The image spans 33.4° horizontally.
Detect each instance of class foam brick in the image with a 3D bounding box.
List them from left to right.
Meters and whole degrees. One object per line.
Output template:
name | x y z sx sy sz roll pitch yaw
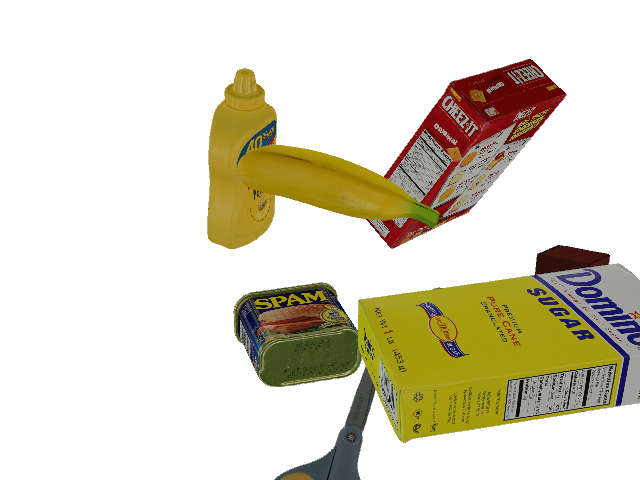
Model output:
foam brick | 0.228 0.049 0.979 0.053 0.078 0.051 12 17 33

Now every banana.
banana | -0.008 -0.042 0.786 0.198 0.037 0.069 19 -16 42

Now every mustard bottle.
mustard bottle | -0.082 -0.092 1.128 0.058 0.192 0.096 21 39 23

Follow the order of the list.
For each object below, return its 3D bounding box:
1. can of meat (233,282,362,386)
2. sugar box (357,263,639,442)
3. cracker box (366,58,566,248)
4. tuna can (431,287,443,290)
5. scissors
can of meat | -0.020 0.087 0.975 0.102 0.057 0.084 -7 28 -16
sugar box | 0.118 0.063 0.637 0.176 0.048 0.093 -10 34 -9
cracker box | 0.159 -0.101 1.224 0.163 0.072 0.214 -23 -24 -44
tuna can | 0.148 0.101 1.267 0.033 0.086 0.086 -35 15 -23
scissors | 0.003 0.158 0.822 0.096 0.201 0.016 9 -39 -9
